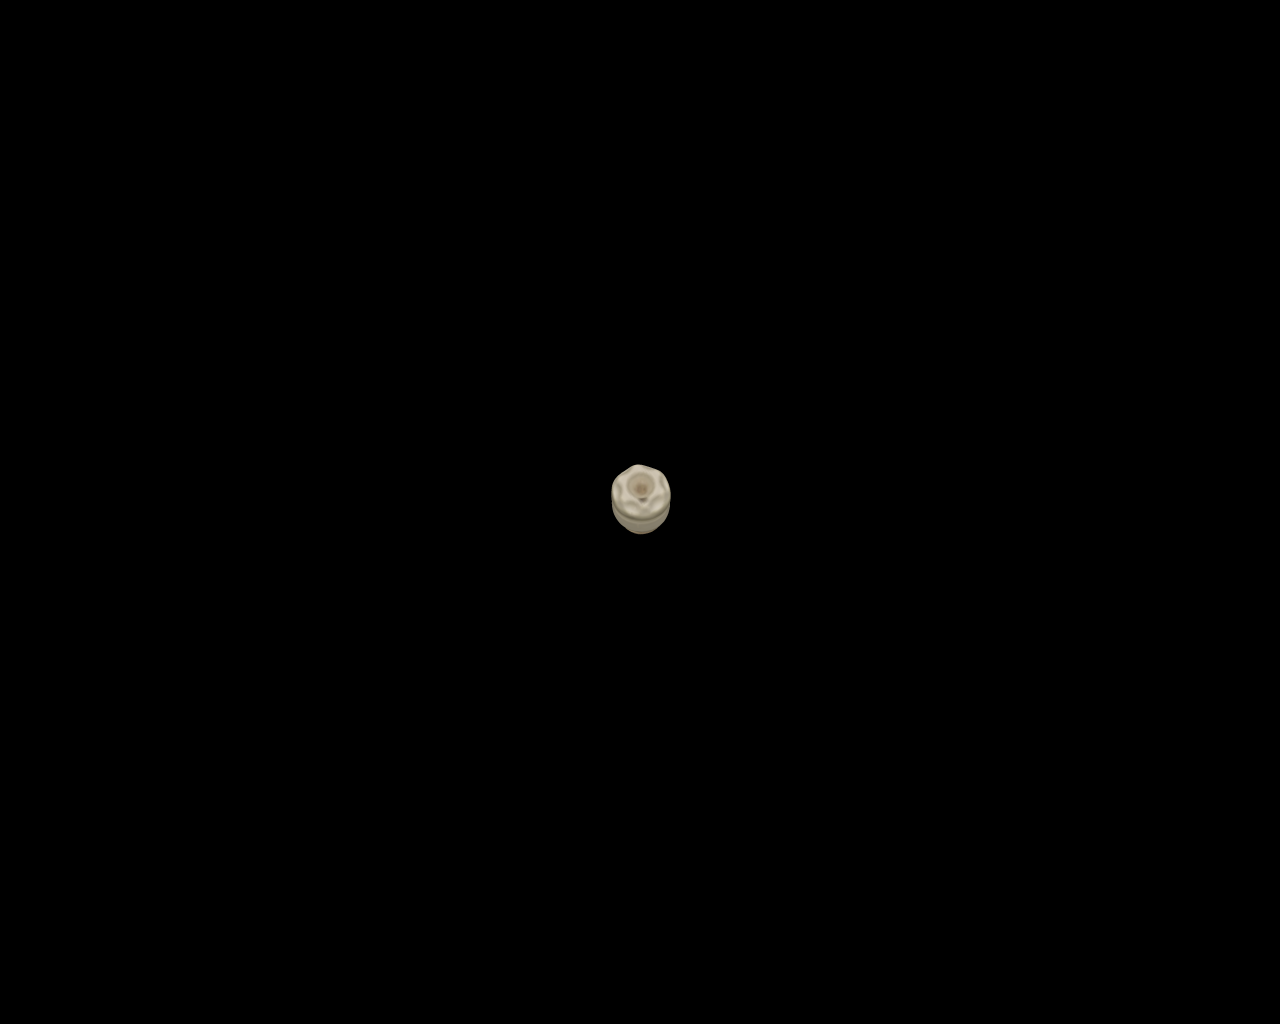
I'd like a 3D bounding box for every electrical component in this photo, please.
[{"bbox_3d":[0.001,-0.003,0.650,0.035,0.035,0.061,0,-26,0],"label":"electrical component"}]
